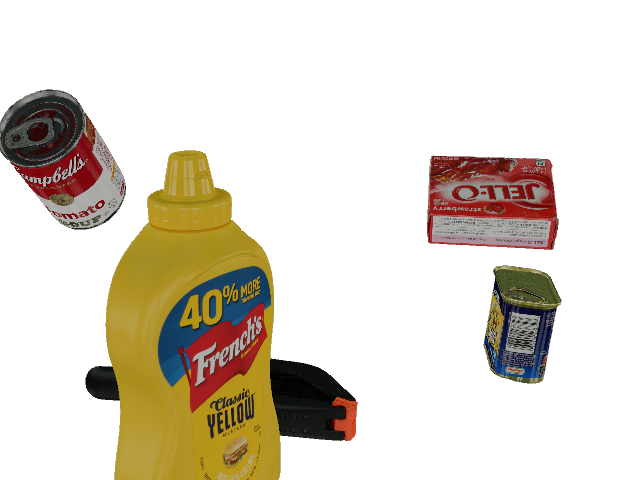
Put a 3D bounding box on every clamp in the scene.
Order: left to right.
[{"bbox_3d":[-0.056,0.110,0.846,0.210,0.036,0.164,11,19,28],"label":"clamp"}]

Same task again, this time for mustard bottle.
[{"bbox_3d":[-0.063,0.050,0.537,0.058,0.192,0.096,13,21,39],"label":"mustard bottle"}]

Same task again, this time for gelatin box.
[{"bbox_3d":[0.121,-0.029,0.757,0.089,0.030,0.073,2,38,6],"label":"gelatin box"}]

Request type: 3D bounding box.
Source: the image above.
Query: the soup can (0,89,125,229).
[{"bbox_3d":[-0.199,-0.061,0.830,0.068,0.068,0.102,0,-27,10],"label":"soup can"}]

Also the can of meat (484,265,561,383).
[{"bbox_3d":[0.195,0.081,1.043,0.057,0.084,0.102,7,17,1],"label":"can of meat"}]
